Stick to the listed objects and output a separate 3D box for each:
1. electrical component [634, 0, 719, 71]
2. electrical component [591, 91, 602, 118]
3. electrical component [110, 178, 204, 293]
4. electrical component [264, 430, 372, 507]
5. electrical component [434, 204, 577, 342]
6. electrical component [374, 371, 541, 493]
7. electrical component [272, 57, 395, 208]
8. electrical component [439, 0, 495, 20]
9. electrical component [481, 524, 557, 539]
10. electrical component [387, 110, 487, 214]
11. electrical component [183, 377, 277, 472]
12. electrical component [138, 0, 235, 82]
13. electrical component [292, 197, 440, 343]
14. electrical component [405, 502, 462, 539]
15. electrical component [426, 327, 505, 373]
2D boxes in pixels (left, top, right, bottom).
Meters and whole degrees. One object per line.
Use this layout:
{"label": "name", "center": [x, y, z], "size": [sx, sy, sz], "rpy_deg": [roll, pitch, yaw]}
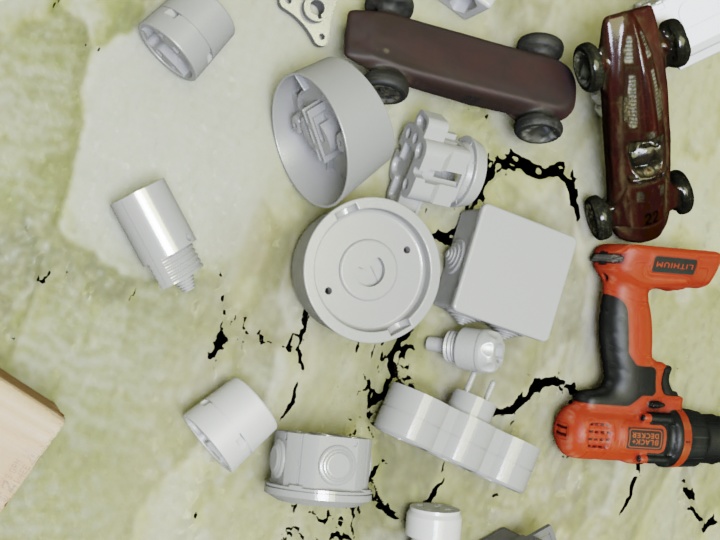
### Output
{"label": "electrical component", "center": [0.274, -0.208, 0.903], "size": [0.062, 0.096, 0.061], "rpy_deg": [-25, 100, 12]}
{"label": "electrical component", "center": [0.215, -0.149, 0.905], "size": [0.062, 0.043, 0.043], "rpy_deg": [46, 76, -13]}
{"label": "electrical component", "center": [-0.142, -0.021, 0.778], "size": [0.043, 0.043, 0.081], "rpy_deg": [-30, 100, -17]}
{"label": "electrical component", "center": [-0.029, 0.147, 0.801], "size": [0.080, 0.080, 0.051], "rpy_deg": [8, 82, -20]}
{"label": "electrical component", "center": [0.115, 0.002, 0.867], "size": [0.100, 0.048, 0.099], "rpy_deg": [19, 84, -19]}
{"label": "electrical component", "center": [0.085, 0.118, 0.855], "size": [0.138, 0.052, 0.073], "rpy_deg": [27, 81, -18]}
{"label": "electrical component", "center": [-0.023, -0.104, 0.794], "size": [0.064, 0.099, 0.099], "rpy_deg": [-35, 102, -22]}
{"label": "electrical component", "center": [0.079, -0.257, 0.853], "size": [0.083, 0.047, 0.075], "rpy_deg": [33, 80, -17]}
{"label": "electrical component", "center": [0.120, 0.238, 0.863], "size": [0.081, 0.064, 0.042], "rpy_deg": [-24, 99, -18]}
{"label": "electrical component", "center": [0.062, -0.080, 0.841], "size": [0.057, 0.058, 0.078], "rpy_deg": [11, 116, -23]}
{"label": "electrical component", "center": [-0.094, 0.112, 0.791], "size": [0.047, 0.055, 0.055], "rpy_deg": [-40, 103, -19]}
{"label": "electrical component", "center": [-0.124, -0.173, 0.779], "size": [0.055, 0.055, 0.047], "rpy_deg": [45, 73, -15]}
{"label": "electrical component", "center": [0.000, 0.000, 0.820], "size": [0.108, 0.060, 0.108], "rpy_deg": [0, 90, -20]}
{"label": "electrical component", "center": [0.057, 0.215, 0.850], "size": [0.045, 0.045, 0.055], "rpy_deg": [5, 88, -20]}
{"label": "electrical component", "center": [0.082, 0.062, 0.853], "size": [0.035, 0.061, 0.035], "rpy_deg": [-18, 111, -59]}
